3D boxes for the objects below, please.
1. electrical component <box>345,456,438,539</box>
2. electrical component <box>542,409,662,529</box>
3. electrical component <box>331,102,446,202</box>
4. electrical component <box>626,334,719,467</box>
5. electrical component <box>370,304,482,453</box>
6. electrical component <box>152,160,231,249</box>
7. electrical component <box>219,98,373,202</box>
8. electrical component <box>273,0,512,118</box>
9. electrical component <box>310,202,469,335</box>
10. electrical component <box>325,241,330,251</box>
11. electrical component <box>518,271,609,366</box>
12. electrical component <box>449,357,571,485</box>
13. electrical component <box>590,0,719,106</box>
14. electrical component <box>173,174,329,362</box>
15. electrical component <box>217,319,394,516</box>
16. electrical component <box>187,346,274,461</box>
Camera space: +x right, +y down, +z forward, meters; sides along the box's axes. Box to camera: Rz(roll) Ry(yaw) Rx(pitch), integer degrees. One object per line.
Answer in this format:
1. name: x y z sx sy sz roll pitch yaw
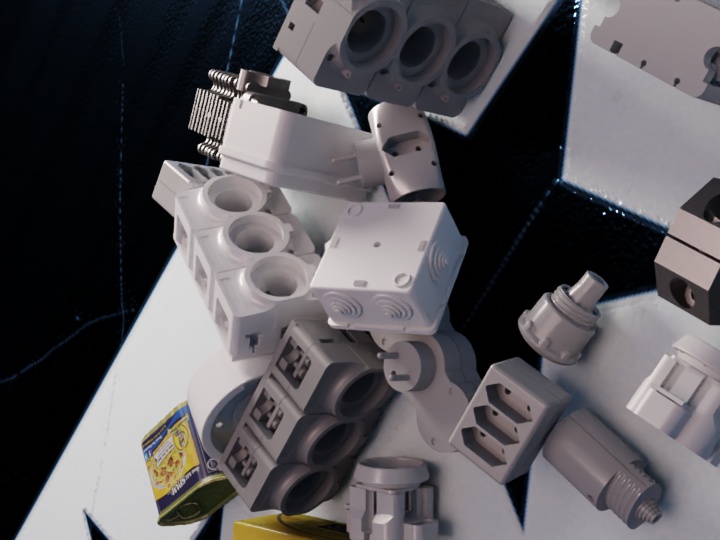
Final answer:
1. electrical component: 0.024 0.173 0.813 0.078 0.058 0.057 0 91 45
2. electrical component: 0.160 0.131 0.688 0.081 0.043 0.043 44 117 37
3. electrical component: 0.018 -0.084 0.826 0.079 0.043 0.077 -14 73 -1
4. electrical component: 0.200 0.075 0.635 0.058 0.078 0.057 36 93 40
5. electrical component: 0.043 0.070 0.787 0.052 0.074 0.138 -46 57 33
6. electrical component: -0.144 -0.052 0.975 0.047 0.083 0.075 38 113 39
7. electrical component: -0.047 -0.094 0.860 0.078 0.113 0.057 22 100 44
8. electrical component: 0.028 -0.168 0.763 0.061 0.150 0.089 47 119 37
9. electrical component: 0.021 -0.004 0.782 0.100 0.048 0.099 2 52 30
10. electrical component: 0.000 0.000 0.857 0.043 0.043 0.062 -39 63 37
11. electrical component: 0.139 0.029 0.716 0.062 0.048 0.048 -54 53 20
12. electrical component: 0.108 0.097 0.719 0.047 0.077 0.065 37 113 26
13. electrical component: 0.198 -0.141 0.658 0.089 0.056 0.050 42 116 38
14. electrical component: -0.089 -0.008 0.891 0.150 0.089 0.061 59 150 37
15. electrical component: -0.035 0.117 0.851 0.061 0.089 0.150 46 118 37
16. electrical component: -0.093 0.103 0.901 0.108 0.108 0.060 -59 45 25
